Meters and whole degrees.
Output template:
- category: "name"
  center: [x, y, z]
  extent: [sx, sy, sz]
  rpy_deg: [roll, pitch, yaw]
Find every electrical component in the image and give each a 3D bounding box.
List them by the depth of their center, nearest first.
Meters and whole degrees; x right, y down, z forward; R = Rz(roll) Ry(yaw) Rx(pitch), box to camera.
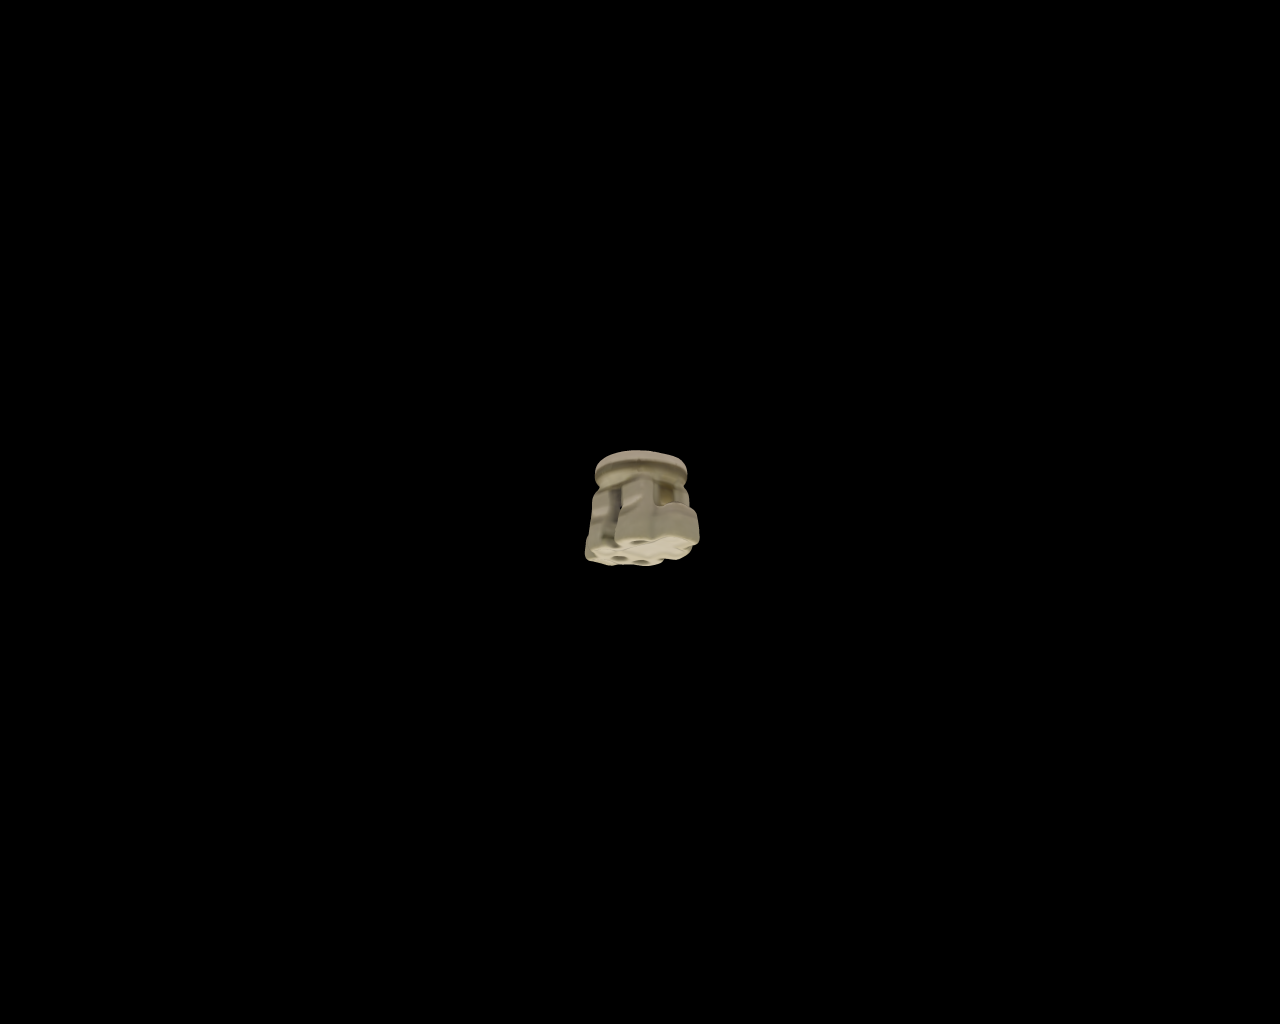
- category: "electrical component"
  center: [0.001, -0.003, 0.650]
  extent: [0.058, 0.057, 0.078]
  rpy_deg: [17, -26, -41]
